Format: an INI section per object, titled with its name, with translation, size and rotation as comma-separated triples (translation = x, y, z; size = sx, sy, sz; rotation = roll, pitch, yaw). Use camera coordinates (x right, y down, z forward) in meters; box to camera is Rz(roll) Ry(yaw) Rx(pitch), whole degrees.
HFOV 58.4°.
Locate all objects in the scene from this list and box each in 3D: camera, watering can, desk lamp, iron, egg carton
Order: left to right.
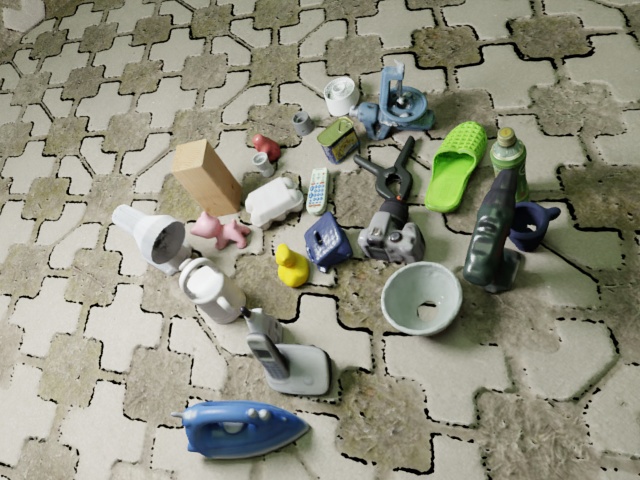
[desk lamp]
translation = -0.416, 0.000, 1.447
size = 0.202, 0.214, 0.118
rotation = 22, 68, 32
[watering can]
translation = -0.263, 0.108, 1.324
size = 0.172, 0.195, 0.101
rotation = 12, 64, 29
[iron]
translation = -0.163, 0.362, 1.146
size = 0.257, 0.142, 0.118
rotation = -9, 55, 17
[egg carton]
translation = -0.118, -0.096, 1.480
size = 0.150, 0.070, 0.107
rotation = -30, 52, 1
[camera]
translation = 0.168, -0.029, 1.297
size = 0.142, 0.101, 0.137
rotation = 8, 62, 27

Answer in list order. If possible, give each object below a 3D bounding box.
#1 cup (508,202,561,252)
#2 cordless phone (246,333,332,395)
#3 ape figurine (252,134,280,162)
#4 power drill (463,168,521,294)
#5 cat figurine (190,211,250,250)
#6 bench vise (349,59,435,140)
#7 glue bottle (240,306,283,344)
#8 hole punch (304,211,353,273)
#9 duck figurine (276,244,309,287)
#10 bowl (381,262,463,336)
[cup]
translation = 0.439, -0.024, 1.185
size = 0.117, 0.095, 0.091
rotation = -21, 52, 8
[cordless phone]
translation = -0.062, 0.242, 1.157
size = 0.147, 0.185, 0.094
rotation = -4, 57, 20
[ape figurine]
translation = -0.157, -0.260, 1.592
size = 0.076, 0.092, 0.078
rotation = -4, 57, 20
[power drill]
translation = 0.347, 0.004, 1.132
size = 0.075, 0.209, 0.230
rotation = 12, 64, 29
[cat figurine]
translation = -0.260, -0.030, 1.464
size = 0.127, 0.118, 0.067
rotation = -6, 56, 19
[bench vise]
translation = 0.169, -0.340, 1.429
size = 0.207, 0.220, 0.121
rotation = -17, 53, 12
[glue bottle]
translation = -0.129, 0.183, 1.231
size = 0.037, 0.174, 0.078
rotation = -8, 55, 18
[hole punch]
translation = 0.012, 0.005, 1.345
size = 0.101, 0.091, 0.108
rotation = -26, 52, 4
[duck figurine]
translation = -0.073, 0.055, 1.350
size = 0.077, 0.086, 0.104
rotation = -26, 52, 5
[bowl]
translation = 0.215, 0.133, 1.186
size = 0.167, 0.075, 0.167
rotation = -11, 55, 16
